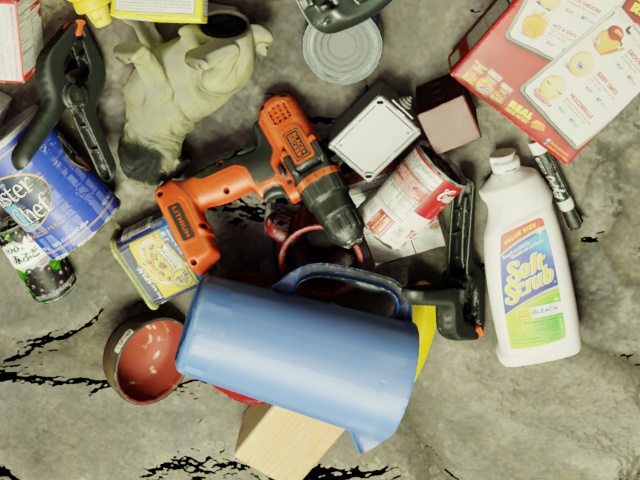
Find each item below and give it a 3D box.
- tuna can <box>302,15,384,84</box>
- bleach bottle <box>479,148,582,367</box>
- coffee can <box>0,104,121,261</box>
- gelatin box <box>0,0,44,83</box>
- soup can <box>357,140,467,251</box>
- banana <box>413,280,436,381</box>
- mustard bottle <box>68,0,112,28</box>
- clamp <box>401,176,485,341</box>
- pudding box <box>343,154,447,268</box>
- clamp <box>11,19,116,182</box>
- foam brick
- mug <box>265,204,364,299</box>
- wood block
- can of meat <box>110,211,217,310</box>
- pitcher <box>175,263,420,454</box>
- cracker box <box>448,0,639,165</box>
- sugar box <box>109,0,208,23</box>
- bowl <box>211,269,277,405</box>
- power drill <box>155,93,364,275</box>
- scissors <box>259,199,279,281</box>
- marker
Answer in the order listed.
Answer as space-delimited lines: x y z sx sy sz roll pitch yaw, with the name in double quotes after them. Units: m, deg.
0.024 -0.206 1.106 0.086 0.033 0.086 2 118 3 "tuna can"
0.223 0.018 1.197 0.103 0.068 0.251 -12 114 14 "bleach bottle"
-0.302 -0.062 1.166 0.103 0.102 0.140 -32 112 19 "coffee can"
-0.312 -0.216 1.102 0.030 0.073 0.089 3 119 3 "gelatin box"
0.095 -0.046 1.124 0.068 0.068 0.102 38 111 -15 "soup can"
0.108 0.113 1.253 0.037 0.069 0.198 32 136 26 "banana"
-0.256 -0.302 1.061 0.096 0.058 0.191 -16 116 15 "mustard bottle"
0.154 0.040 1.191 0.036 0.164 0.210 13 156 29 "clamp"
0.085 -0.034 1.191 0.090 0.039 0.113 -16 113 11 "pudding box"
-0.269 -0.144 1.109 0.039 0.120 0.171 -4 92 39 "clamp"
0.133 -0.133 1.112 0.053 0.078 0.051 -22 116 14 "foam brick"
-0.008 0.001 1.192 0.117 0.081 0.093 24 117 -9 "mug"
-0.008 0.190 1.288 0.090 0.090 0.206 32 116 -12 "wood block"
-0.178 0.018 1.227 0.084 0.057 0.102 -24 114 14 "can of meat"
-0.022 0.110 1.132 0.242 0.149 0.145 17 130 -8 "pitcher"
0.258 -0.207 1.069 0.164 0.072 0.214 35 114 -15 "cracker box"
-0.153 -0.302 1.035 0.093 0.048 0.176 4 98 2 "sugar box"
-0.096 0.117 1.230 0.162 0.055 0.162 4 97 31 "bowl"
-0.065 -0.039 1.128 0.187 0.057 0.184 -29 74 2 "power drill"
-0.044 0.043 1.254 0.096 0.016 0.202 18 118 -7 "scissors"
0.261 -0.061 1.175 0.020 0.020 0.121 -24 114 16 "marker"
